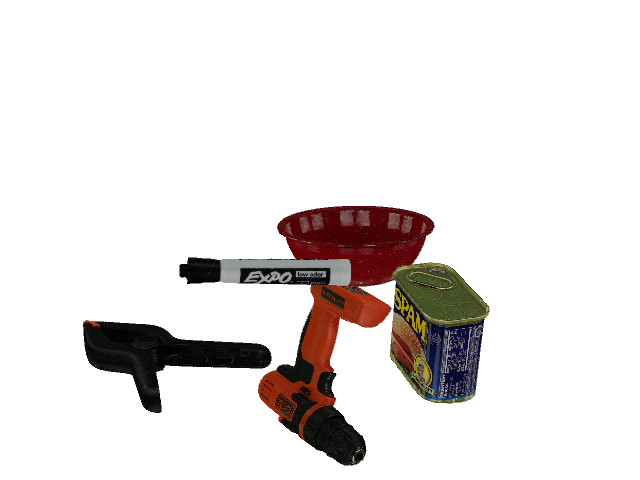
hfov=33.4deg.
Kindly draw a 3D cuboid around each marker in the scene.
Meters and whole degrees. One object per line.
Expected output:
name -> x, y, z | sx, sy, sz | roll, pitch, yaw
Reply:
marker -> -0.039, 0.022, 0.755 | 0.121, 0.020, 0.020 | 1, 0, -9

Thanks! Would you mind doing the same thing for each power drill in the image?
power drill -> 0.013, 0.147, 1.244 | 0.057, 0.188, 0.185 | 15, 11, -44

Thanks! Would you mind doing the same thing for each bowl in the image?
bowl -> 0.037, 0.008, 1.098 | 0.162, 0.055, 0.162 | -1, 15, 0

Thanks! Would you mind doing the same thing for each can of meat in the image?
can of meat -> 0.098, 0.079, 0.912 | 0.057, 0.084, 0.102 | -6, 27, -17

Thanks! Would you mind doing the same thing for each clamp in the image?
clamp -> -0.179, 0.121, 1.092 | 0.210, 0.036, 0.164 | 11, 18, 31
